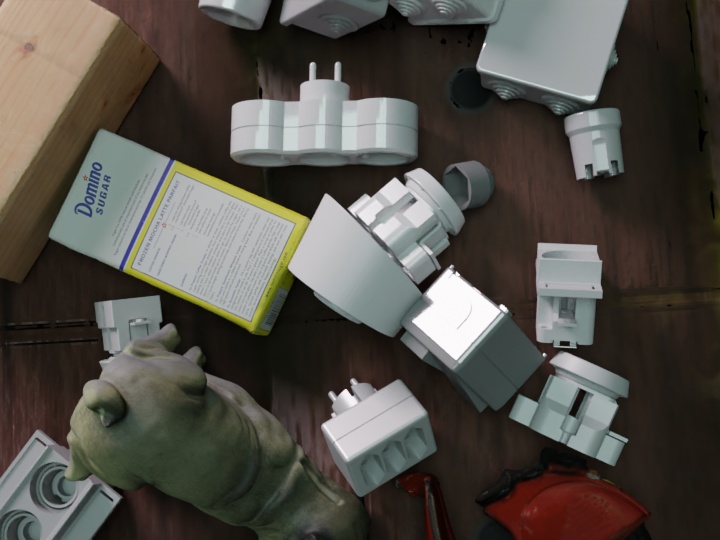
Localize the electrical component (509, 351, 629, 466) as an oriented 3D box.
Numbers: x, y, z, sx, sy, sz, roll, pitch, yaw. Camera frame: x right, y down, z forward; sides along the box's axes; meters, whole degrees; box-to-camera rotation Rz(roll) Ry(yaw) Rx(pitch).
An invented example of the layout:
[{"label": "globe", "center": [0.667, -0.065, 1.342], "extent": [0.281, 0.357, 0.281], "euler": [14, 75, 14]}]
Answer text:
[{"label": "electrical component", "center": [0.150, 0.092, 0.742], "extent": [0.078, 0.058, 0.057], "euler": [24, 89, 9]}]

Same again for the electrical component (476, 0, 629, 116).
[{"label": "electrical component", "center": [0.139, -0.167, 0.782], "extent": [0.100, 0.048, 0.099], "euler": [18, 85, 8]}]

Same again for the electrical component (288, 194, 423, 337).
[{"label": "electrical component", "center": [0.000, 0.000, 0.752], "extent": [0.099, 0.099, 0.064], "euler": [34, 93, 10]}]

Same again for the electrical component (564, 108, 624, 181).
[{"label": "electrical component", "center": [0.170, -0.090, 0.774], "extent": [0.040, 0.040, 0.046], "euler": [-8, 88, 6]}]

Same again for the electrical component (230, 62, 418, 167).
[{"label": "electrical component", "center": [-0.026, -0.117, 0.793], "extent": [0.138, 0.052, 0.073], "euler": [0, 83, 6]}]

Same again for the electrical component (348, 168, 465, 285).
[{"label": "electrical component", "center": [0.037, -0.035, 0.771], "extent": [0.057, 0.058, 0.078], "euler": [-41, 55, -4]}]

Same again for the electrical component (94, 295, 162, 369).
[{"label": "electrical component", "center": [-0.168, 0.049, 0.787], "extent": [0.048, 0.066, 0.055], "euler": [-6, 90, -29]}]

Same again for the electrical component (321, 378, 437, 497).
[{"label": "electrical component", "center": [0.005, 0.106, 0.760], "extent": [0.066, 0.047, 0.076], "euler": [-29, 47, -13]}]

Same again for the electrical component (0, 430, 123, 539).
[{"label": "electrical component", "center": [-0.233, 0.187, 0.771], "extent": [0.079, 0.063, 0.121], "euler": [36, 88, 10]}]

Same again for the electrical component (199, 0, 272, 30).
[{"label": "electrical component", "center": [-0.092, -0.213, 0.814], "extent": [0.055, 0.055, 0.047], "euler": [16, 88, 9]}]

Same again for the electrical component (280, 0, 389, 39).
[{"label": "electrical component", "center": [-0.012, -0.222, 0.785], "extent": [0.048, 0.100, 0.099], "euler": [14, 83, -26]}]

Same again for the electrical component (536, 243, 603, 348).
[{"label": "electrical component", "center": [0.143, 0.017, 0.748], "extent": [0.042, 0.081, 0.063], "euler": [4, 106, 8]}]

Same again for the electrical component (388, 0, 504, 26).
[{"label": "electrical component", "center": [0.065, -0.228, 0.778], "extent": [0.100, 0.048, 0.099], "euler": [13, 83, 48]}]

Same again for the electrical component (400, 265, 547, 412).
[{"label": "electrical component", "center": [0.079, 0.053, 0.741], "extent": [0.061, 0.096, 0.062], "euler": [-48, 51, -1]}]
